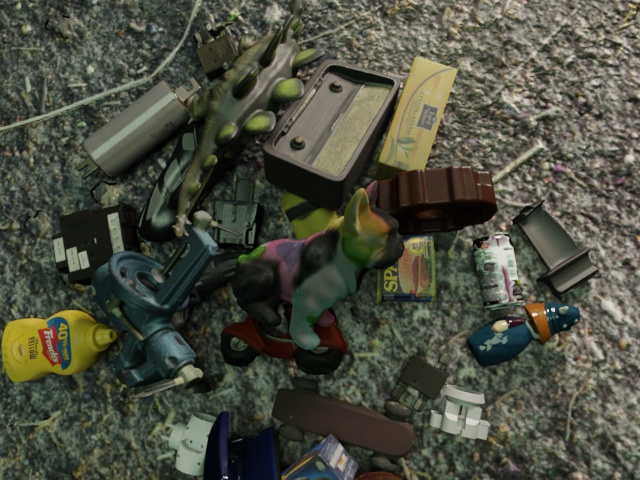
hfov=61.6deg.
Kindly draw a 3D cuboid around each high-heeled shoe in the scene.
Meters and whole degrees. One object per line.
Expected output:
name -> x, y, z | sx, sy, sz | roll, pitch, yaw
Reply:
high-heeled shoe -> -0.224, -0.114, 0.874 | 0.145, 0.086, 0.249 | -14, 57, 35

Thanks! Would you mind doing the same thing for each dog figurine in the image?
dog figurine -> -0.001, 0.014, 0.695 | 0.192, 0.108, 0.219 | 30, 110, 13

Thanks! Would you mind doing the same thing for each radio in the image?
radio -> 0.017, -0.162, 0.789 | 0.131, 0.073, 0.229 | 23, 57, 12

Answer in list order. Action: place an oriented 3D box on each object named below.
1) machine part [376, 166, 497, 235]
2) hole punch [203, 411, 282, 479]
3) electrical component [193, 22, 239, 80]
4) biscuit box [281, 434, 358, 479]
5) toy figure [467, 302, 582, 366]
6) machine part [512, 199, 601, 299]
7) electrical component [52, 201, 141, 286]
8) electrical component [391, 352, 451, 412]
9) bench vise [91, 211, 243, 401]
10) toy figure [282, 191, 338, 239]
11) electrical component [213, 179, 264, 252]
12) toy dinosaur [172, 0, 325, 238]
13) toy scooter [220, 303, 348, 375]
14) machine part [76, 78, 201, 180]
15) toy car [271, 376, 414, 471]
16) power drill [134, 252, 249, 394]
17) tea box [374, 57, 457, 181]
machine part -> 0.156, -0.052, 0.746 | 0.179, 0.179, 0.056 | -4, 78, 7
hole punch -> -0.122, 0.307, 0.716 | 0.116, 0.092, 0.142 | -46, 32, 20
electrical component -> -0.168, -0.314, 0.898 | 0.078, 0.045, 0.102 | -18, 78, 3
biscuit box -> -0.043, 0.351, 0.725 | 0.202, 0.063, 0.059 | -44, 85, 15
toy figure -> 0.284, 0.125, 0.749 | 0.154, 0.064, 0.058 | -25, 63, 3
machine part -> 0.334, 0.011, 0.776 | 0.084, 0.039, 0.139 | -31, 79, 7
electrical component -> -0.360, 0.009, 0.861 | 0.134, 0.058, 0.115 | -13, 77, 6
electrical component -> 0.147, 0.197, 0.776 | 0.063, 0.021, 0.094 | 31, 86, 12
bench vise -> -0.205, 0.074, 0.715 | 0.240, 0.128, 0.224 | -52, 56, 13
toy figure -> 0.002, -0.004, 0.797 | 0.082, 0.089, 0.180 | -17, 75, -1
electrical component -> -0.126, -0.042, 0.843 | 0.075, 0.047, 0.119 | 8, 83, 8
toy dinosaur -> -0.106, -0.195, 0.759 | 0.105, 0.199, 0.471 | 32, 68, -25
toy scooter -> -0.049, 0.122, 0.789 | 0.184, 0.075, 0.135 | 6, 55, -3
machine part -> -0.294, -0.179, 0.875 | 0.243, 0.079, 0.079 | -37, 77, -1
toy car -> 0.033, 0.257, 0.765 | 0.202, 0.053, 0.089 | 13, 84, 8
power drill -> -0.206, 0.126, 0.808 | 0.232, 0.086, 0.207 | -6, 83, 8
tea box -> 0.140, -0.169, 0.802 | 0.068, 0.098, 0.169 | 20, 81, 5
